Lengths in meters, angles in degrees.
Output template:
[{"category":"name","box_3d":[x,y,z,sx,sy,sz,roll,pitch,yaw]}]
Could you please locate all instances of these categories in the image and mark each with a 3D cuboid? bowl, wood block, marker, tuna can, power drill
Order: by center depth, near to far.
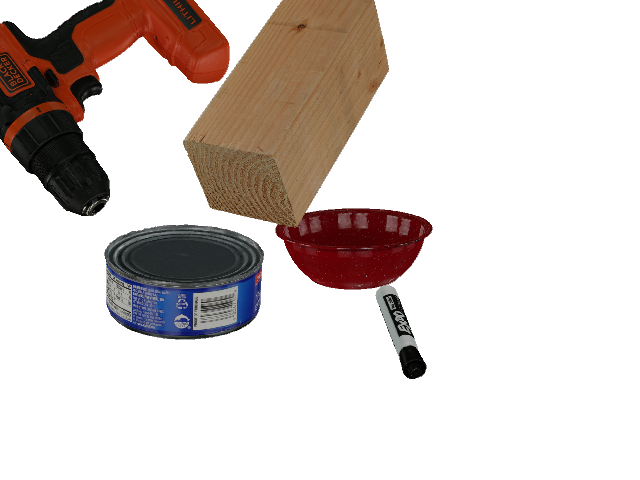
[{"category":"tuna can","box_3d":[-0.074,0.022,0.583,0.086,0.034,0.086,3,21,-1]},{"category":"power drill","box_3d":[-0.164,-0.123,0.813,0.187,0.184,0.057,-32,-15,-29]},{"category":"marker","box_3d":[0.065,0.074,0.872,0.020,0.020,0.121,0,28,-9]},{"category":"wood block","box_3d":[-0.024,-0.122,0.948,0.091,0.206,0.090,13,-36,25]},{"category":"bowl","box_3d":[0.035,0.011,1.098,0.162,0.055,0.162,-2,15,0]}]
